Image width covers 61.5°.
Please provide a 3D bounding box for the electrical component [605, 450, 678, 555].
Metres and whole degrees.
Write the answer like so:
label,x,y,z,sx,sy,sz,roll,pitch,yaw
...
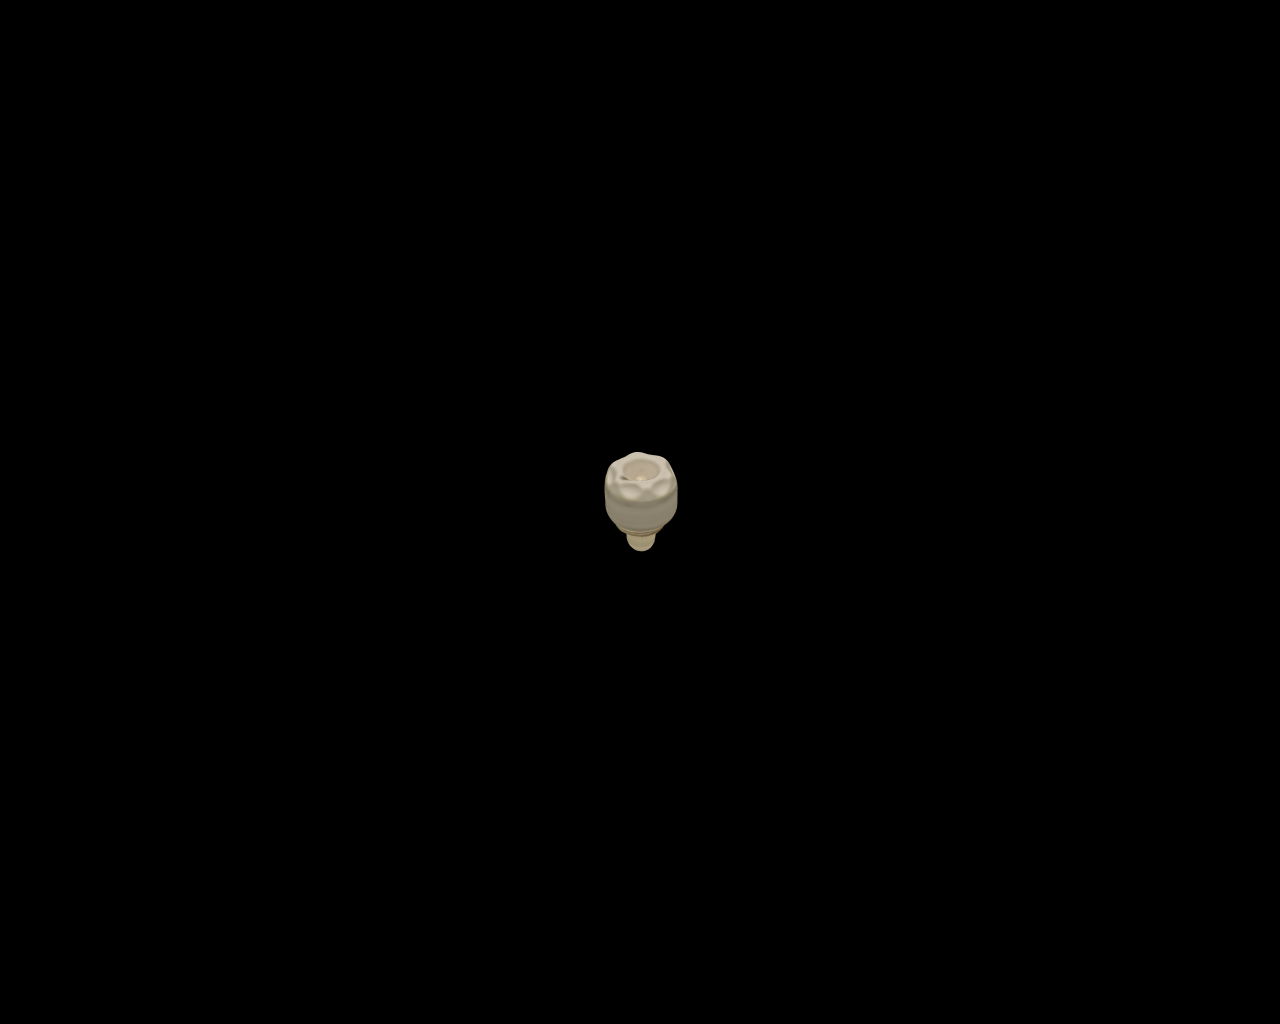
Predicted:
label,x,y,z,sx,sy,sz,roll,pitch,yaw
electrical component,0.001,-0.003,0.650,0.043,0.062,0.043,0,39,0
